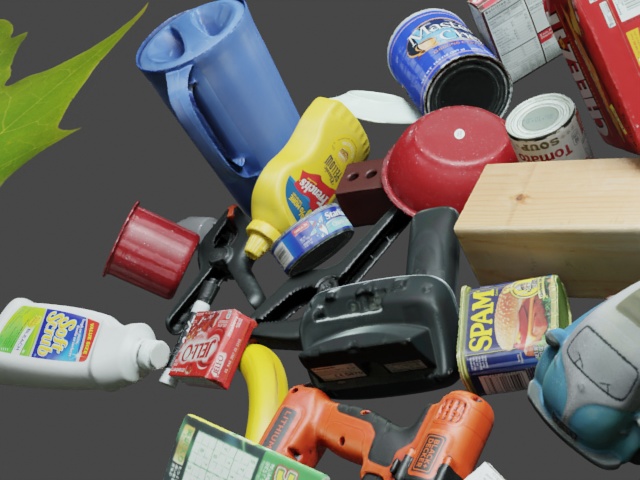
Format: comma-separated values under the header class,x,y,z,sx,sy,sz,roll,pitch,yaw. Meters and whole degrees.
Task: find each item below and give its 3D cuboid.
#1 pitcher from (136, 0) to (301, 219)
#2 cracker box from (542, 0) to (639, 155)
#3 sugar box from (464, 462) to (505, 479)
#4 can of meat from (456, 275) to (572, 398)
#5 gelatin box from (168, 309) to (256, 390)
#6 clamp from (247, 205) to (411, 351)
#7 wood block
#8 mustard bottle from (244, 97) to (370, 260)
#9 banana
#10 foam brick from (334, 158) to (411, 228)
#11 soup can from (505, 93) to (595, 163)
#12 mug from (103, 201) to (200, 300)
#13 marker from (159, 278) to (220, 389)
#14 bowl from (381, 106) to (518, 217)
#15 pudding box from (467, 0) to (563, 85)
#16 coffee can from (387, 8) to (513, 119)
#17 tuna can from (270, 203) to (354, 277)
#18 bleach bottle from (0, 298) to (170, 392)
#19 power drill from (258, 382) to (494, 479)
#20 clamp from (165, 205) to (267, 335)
class,x,y,z,sx,sy,sz,roll,pitch,yaw
pitcher,-0.092,-0.132,1.185,0.149,0.242,0.145,-42,36,-16
cracker box,0.268,-0.164,0.953,0.072,0.164,0.213,-24,5,8
sugar box,0.072,0.241,0.726,0.176,0.093,0.048,-36,37,-7
can of meat,0.164,0.080,0.893,0.084,0.057,0.102,-11,40,22
gelatin box,-0.107,0.107,1.048,0.089,0.030,0.073,-8,54,58
clamp,0.021,0.060,1.042,0.210,0.036,0.164,-29,38,6
wood block,0.235,-0.010,0.921,0.206,0.090,0.090,1,46,37
mustard bottle,-0.022,-0.057,1.153,0.058,0.096,0.191,17,62,38
banana,-0.057,0.154,0.988,0.070,0.037,0.198,-51,27,19
foam brick,0.064,-0.052,1.137,0.078,0.051,0.053,-7,41,31
soup can,0.222,-0.079,1.006,0.068,0.102,0.068,-19,36,15
mug,-0.188,0.017,1.201,0.117,0.081,0.093,135,159,-74
marker,-0.133,0.094,1.099,0.020,0.020,0.121,7,67,42
bowl,0.141,-0.085,1.069,0.162,0.055,0.162,-3,45,3
pudding box,0.226,-0.242,1.199,0.090,0.113,0.039,-31,38,0
coffee can,0.144,-0.189,1.203,0.103,0.102,0.140,-28,35,3
tuna can,-0.007,0.001,1.096,0.086,0.086,0.034,-34,77,-5
bleach bottle,-0.257,0.114,1.150,0.251,0.068,0.102,-3,47,37
power drill,0.030,0.193,0.853,0.188,0.057,0.184,6,51,39
clamp,-0.112,0.034,1.175,0.120,0.039,0.171,-16,39,13
